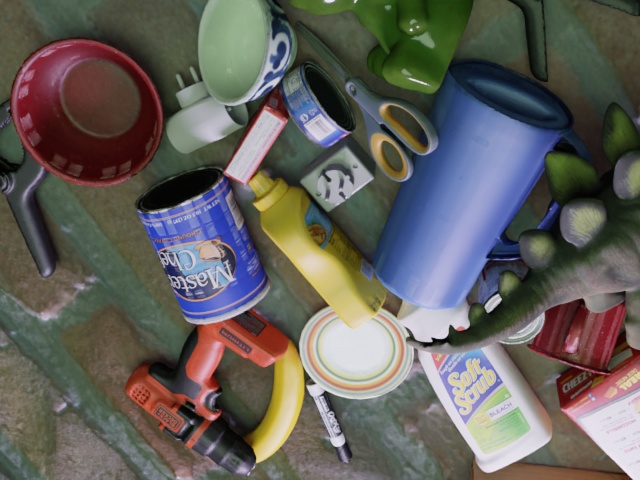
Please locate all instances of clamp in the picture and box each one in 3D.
[{"bbox_3d":[-0.360,-0.068,1.178,0.164,0.036,0.210,14,115,0],"label":"clamp"},{"bbox_3d":[0.210,-0.238,1.027,0.171,0.039,0.120,42,109,-7],"label":"clamp"}]

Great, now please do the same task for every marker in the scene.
[{"bbox_3d":[0.013,0.219,1.284,0.020,0.020,0.121,-16,113,14],"label":"marker"}]

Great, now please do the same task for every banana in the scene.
[{"bbox_3d":[-0.060,0.206,1.276,0.069,0.037,0.198,28,116,-7],"label":"banana"}]

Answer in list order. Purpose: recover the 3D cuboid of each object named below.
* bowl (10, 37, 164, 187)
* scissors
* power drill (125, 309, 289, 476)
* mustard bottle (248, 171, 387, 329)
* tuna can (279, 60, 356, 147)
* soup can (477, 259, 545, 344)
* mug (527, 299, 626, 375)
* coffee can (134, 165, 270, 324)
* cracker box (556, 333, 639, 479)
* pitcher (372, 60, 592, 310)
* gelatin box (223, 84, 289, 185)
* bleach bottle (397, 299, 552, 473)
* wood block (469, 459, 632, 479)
[{"bbox_3d":[-0.237,-0.140,1.118,0.162,0.055,0.162,3,116,5],"label":"bowl"},{"bbox_3d":[0.038,-0.132,1.063,0.202,0.016,0.096,39,139,30],"label":"scissors"},{"bbox_3d":[-0.116,0.168,1.237,0.184,0.057,0.188,37,115,0],"label":"power drill"},{"bbox_3d":[-0.008,0.002,1.137,0.058,0.096,0.191,-35,107,22],"label":"mustard bottle"},{"bbox_3d":[-0.003,-0.137,1.075,0.034,0.086,0.086,-33,108,22],"label":"tuna can"},{"bbox_3d":[0.202,0.057,1.136,0.068,0.102,0.068,2,116,5],"label":"soup can"},{"bbox_3d":[0.275,0.090,1.133,0.093,0.117,0.081,18,94,19],"label":"mug"},{"bbox_3d":[-0.125,0.005,1.149,0.103,0.102,0.140,-15,113,13],"label":"coffee can"},{"bbox_3d":[0.398,0.195,1.199,0.213,0.072,0.164,43,113,-15],"label":"cracker box"},{"bbox_3d":[0.152,-0.045,1.076,0.144,0.149,0.243,11,122,-20],"label":"pitcher"},{"bbox_3d":[-0.062,-0.110,1.102,0.030,0.073,0.089,30,115,-8],"label":"gelatin box"},{"bbox_3d":[0.158,0.141,1.206,0.103,0.068,0.250,-32,106,18],"label":"bleach bottle"},{"bbox_3d":[0.280,0.332,1.269,0.206,0.090,0.090,5,117,4],"label":"wood block"}]
